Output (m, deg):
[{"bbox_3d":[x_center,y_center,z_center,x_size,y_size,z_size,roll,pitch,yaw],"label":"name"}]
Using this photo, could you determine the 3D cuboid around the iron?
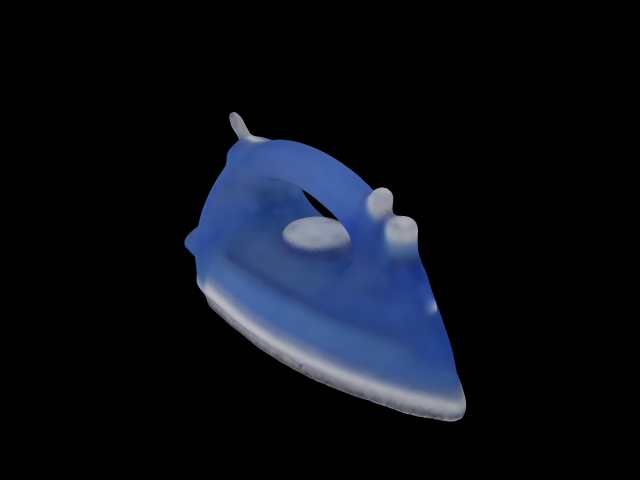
[{"bbox_3d":[0.004,0.001,0.400,0.119,0.141,0.257,-21,33,-35],"label":"iron"}]
